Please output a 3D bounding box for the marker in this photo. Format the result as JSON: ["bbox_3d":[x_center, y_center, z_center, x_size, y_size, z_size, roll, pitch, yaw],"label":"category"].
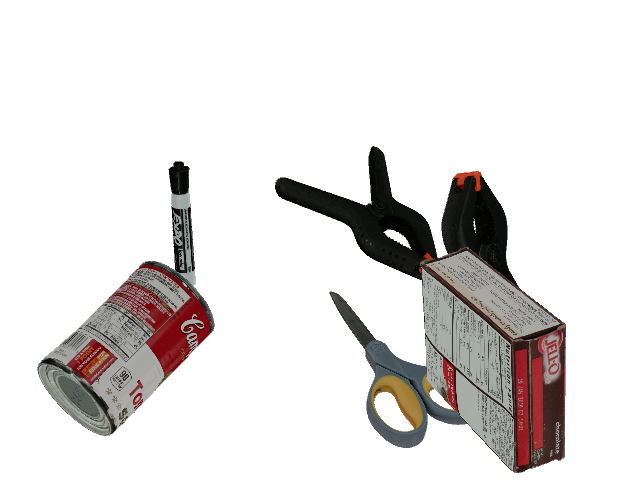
[{"bbox_3d":[-0.128,-0.015,0.989,0.020,0.121,0.020,-1,22,0],"label":"marker"}]

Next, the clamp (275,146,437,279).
[{"bbox_3d":[0.055,-0.028,1.262,0.164,0.036,0.210,-16,51,-29],"label":"clamp"}]

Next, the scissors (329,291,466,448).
[{"bbox_3d":[0.067,0.096,0.870,0.096,0.016,0.202,-2,31,-6],"label":"scissors"}]

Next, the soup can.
[{"bbox_3d":[-0.129,0.071,0.711,0.069,0.068,0.102,0,38,48],"label":"soup can"}]

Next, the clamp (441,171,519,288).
[{"bbox_3d":[0.145,0.024,1.002,0.039,0.171,0.120,-11,11,42],"label":"clamp"}]

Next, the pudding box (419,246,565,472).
[{"bbox_3d":[0.100,0.067,0.628,0.039,0.090,0.114,-15,27,-19],"label":"pudding box"}]
